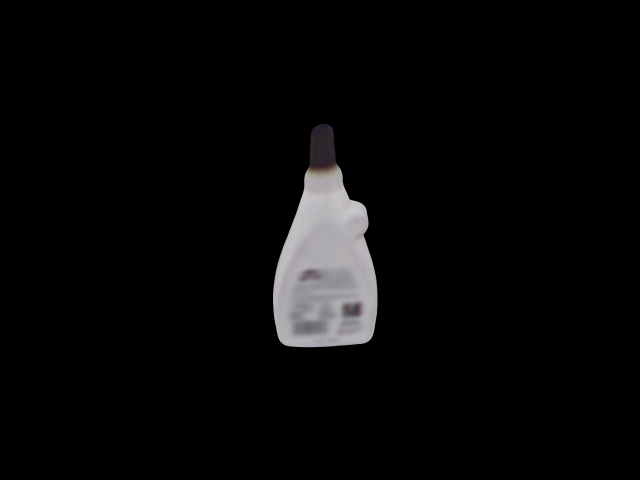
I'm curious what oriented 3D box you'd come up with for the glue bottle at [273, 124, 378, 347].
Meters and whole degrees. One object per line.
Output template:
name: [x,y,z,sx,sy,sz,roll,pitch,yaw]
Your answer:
glue bottle: [0.004,0.001,0.400,0.078,0.173,0.037,-1,34,-2]
